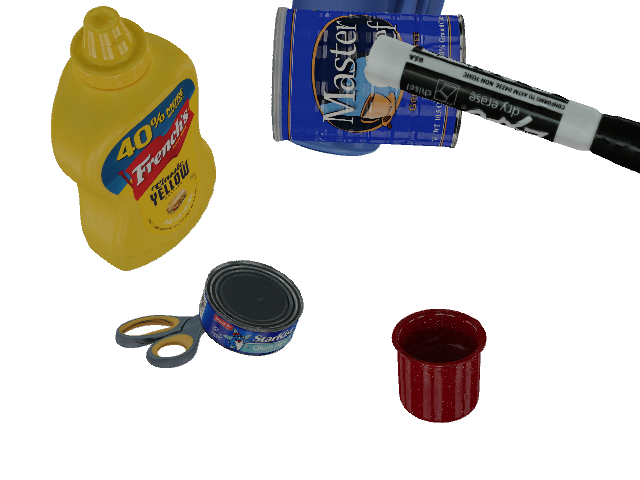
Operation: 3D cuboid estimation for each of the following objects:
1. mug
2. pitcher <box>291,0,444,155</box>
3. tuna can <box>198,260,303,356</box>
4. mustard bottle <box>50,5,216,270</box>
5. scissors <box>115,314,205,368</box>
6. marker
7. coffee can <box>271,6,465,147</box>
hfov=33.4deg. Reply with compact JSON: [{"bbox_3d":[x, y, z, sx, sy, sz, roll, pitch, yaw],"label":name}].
[{"bbox_3d":[0.126,0.122,1.080,0.093,0.081,0.117,20,40,33],"label":"mug"},{"bbox_3d":[0.037,-0.207,1.033,0.145,0.243,0.149,12,19,0],"label":"pitcher"},{"bbox_3d":[-0.060,0.058,0.908,0.086,0.034,0.086,13,37,-10],"label":"tuna can"},{"bbox_3d":[-0.109,-0.064,0.620,0.058,0.096,0.192,35,-24,19],"label":"mustard bottle"},{"bbox_3d":[-0.117,0.095,1.144,0.201,0.016,0.096,-8,31,-25],"label":"scissors"},{"bbox_3d":[0.076,-0.053,0.415,0.121,0.020,0.020,21,5,13],"label":"marker"},{"bbox_3d":[0.035,-0.125,0.822,0.140,0.103,0.103,2,0,1],"label":"coffee can"}]
